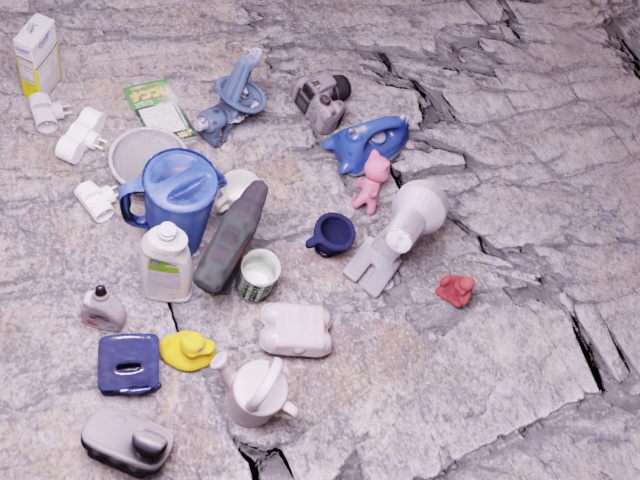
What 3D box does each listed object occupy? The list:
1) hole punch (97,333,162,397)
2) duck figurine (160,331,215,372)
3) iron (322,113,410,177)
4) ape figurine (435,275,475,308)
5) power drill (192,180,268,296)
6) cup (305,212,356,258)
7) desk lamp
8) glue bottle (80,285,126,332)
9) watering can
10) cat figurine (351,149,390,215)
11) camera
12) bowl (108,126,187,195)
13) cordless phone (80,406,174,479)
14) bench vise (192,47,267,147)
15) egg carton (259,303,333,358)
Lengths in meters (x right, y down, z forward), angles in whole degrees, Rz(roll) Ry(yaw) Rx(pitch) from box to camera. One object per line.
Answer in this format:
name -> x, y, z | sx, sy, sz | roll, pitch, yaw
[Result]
hole punch -> -0.336, 0.223, 1.017 | 0.109, 0.091, 0.101 | 0, 63, -18
duck figurine -> -0.244, 0.198, 1.063 | 0.105, 0.086, 0.077 | 11, 60, -12
iron -> 0.141, -0.257, 1.395 | 0.259, 0.141, 0.118 | -24, 73, -27
ape figurine -> 0.314, 0.108, 1.290 | 0.076, 0.092, 0.077 | -9, 67, -22
power drill -> -0.176, 0.015, 1.110 | 0.075, 0.208, 0.230 | 26, 58, -3
cup -> 0.011, 0.004, 1.243 | 0.118, 0.095, 0.091 | -25, 73, -27
desk lamp -> 0.169, -0.006, 1.230 | 0.118, 0.213, 0.203 | 36, 58, 3
glue bottle -> -0.384, 0.115, 1.010 | 0.078, 0.173, 0.037 | 12, 60, -11
watering can -> -0.114, 0.261, 1.009 | 0.173, 0.194, 0.101 | 14, 60, -11
cat figurine -> 0.128, -0.142, 1.345 | 0.067, 0.117, 0.128 | 18, 59, -8
camera -> 0.024, -0.361, 1.435 | 0.137, 0.100, 0.143 | -30, 75, -28
bowl -> -0.360, -0.154, 1.216 | 0.168, 0.074, 0.167 | 8, 61, -14
cordless phone -> -0.309, 0.315, 0.922 | 0.147, 0.185, 0.094 | 22, 59, -6
bench vise -> -0.186, -0.312, 1.271 | 0.121, 0.219, 0.207 | 26, 58, -3
egg carton -> -0.048, 0.181, 1.146 | 0.150, 0.069, 0.107 | 5, 62, -15
